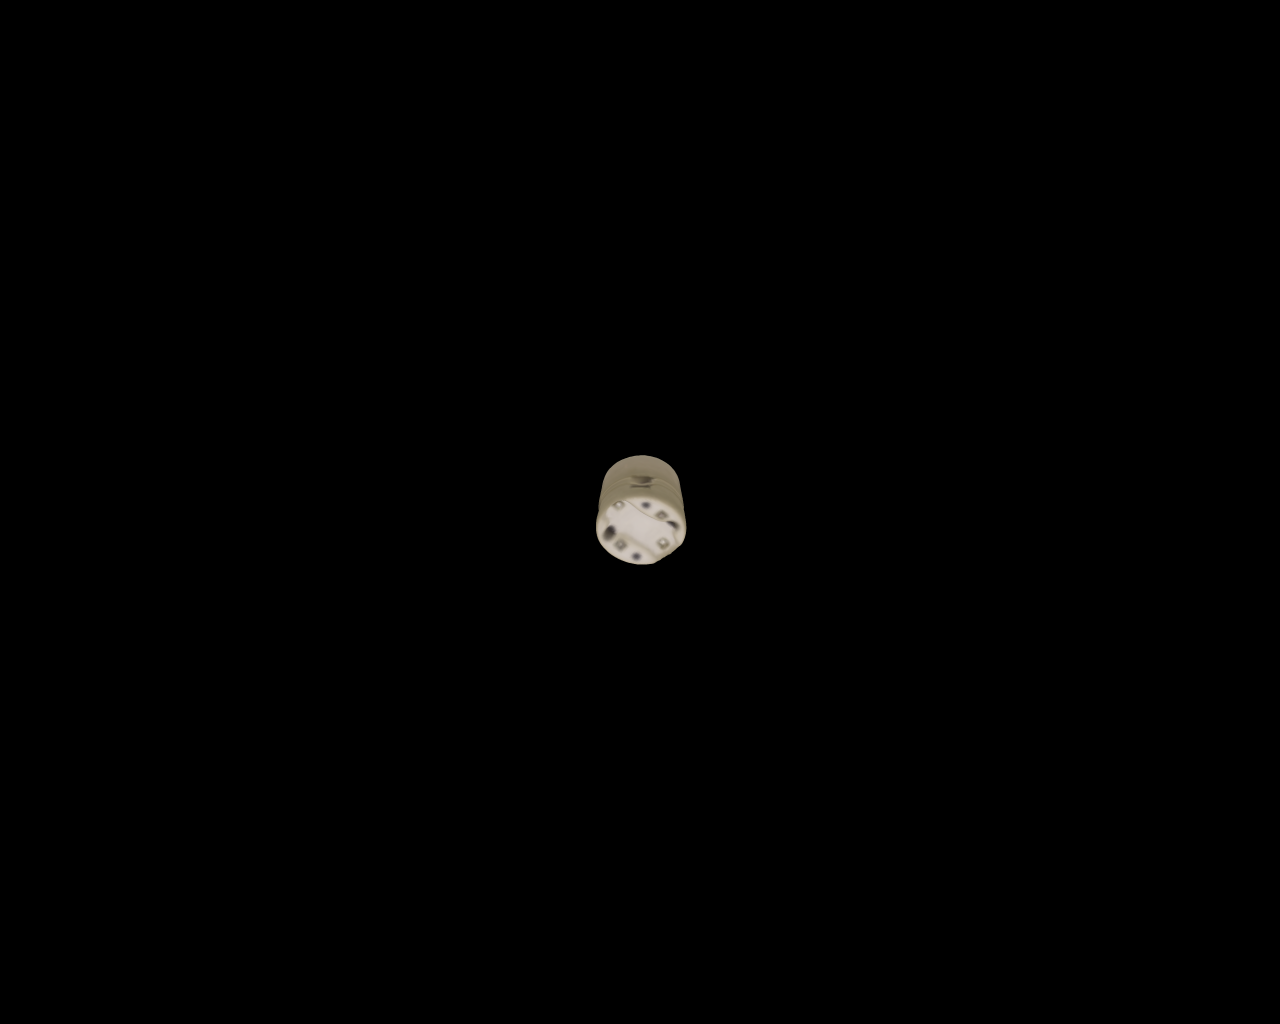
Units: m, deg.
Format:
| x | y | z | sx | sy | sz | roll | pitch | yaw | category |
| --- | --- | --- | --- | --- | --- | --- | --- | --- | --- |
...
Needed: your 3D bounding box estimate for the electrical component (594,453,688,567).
| x | y | z | sx | sy | sz | roll | pitch | yaw | category |
| --- | --- | --- | --- | --- | --- | --- | --- | --- | --- |
| 0.001 | -0.003 | 0.650 | 0.055 | 0.055 | 0.047 | 0 | 38 | 0 | electrical component |
